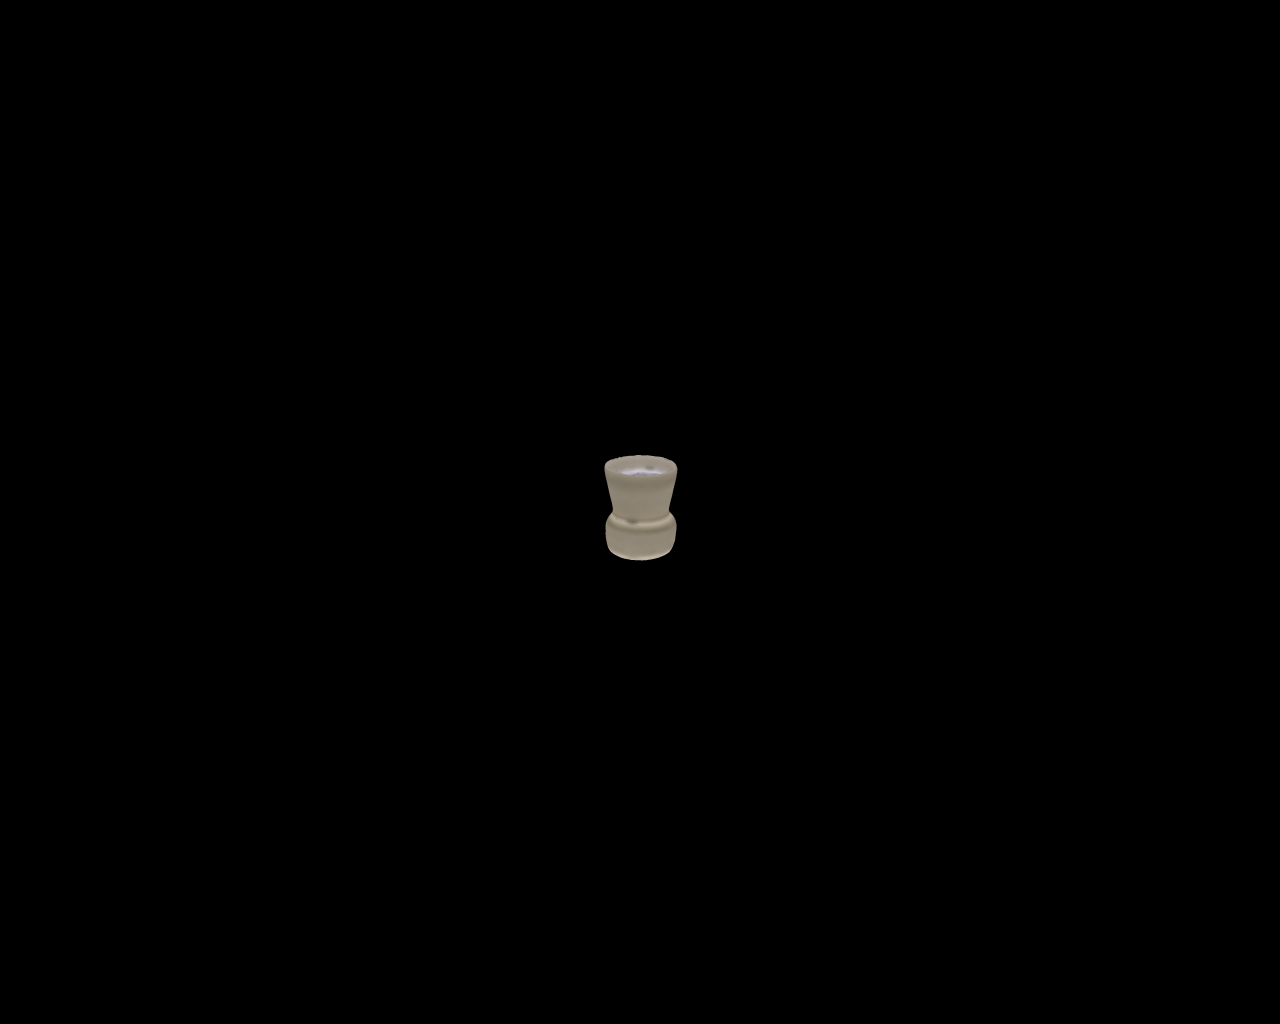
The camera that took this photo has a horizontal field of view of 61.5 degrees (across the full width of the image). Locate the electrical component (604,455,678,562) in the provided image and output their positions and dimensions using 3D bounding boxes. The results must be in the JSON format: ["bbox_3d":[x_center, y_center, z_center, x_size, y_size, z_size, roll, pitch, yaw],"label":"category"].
[{"bbox_3d":[0.001,-0.003,0.650,0.045,0.055,0.045,0,19,0],"label":"electrical component"}]
